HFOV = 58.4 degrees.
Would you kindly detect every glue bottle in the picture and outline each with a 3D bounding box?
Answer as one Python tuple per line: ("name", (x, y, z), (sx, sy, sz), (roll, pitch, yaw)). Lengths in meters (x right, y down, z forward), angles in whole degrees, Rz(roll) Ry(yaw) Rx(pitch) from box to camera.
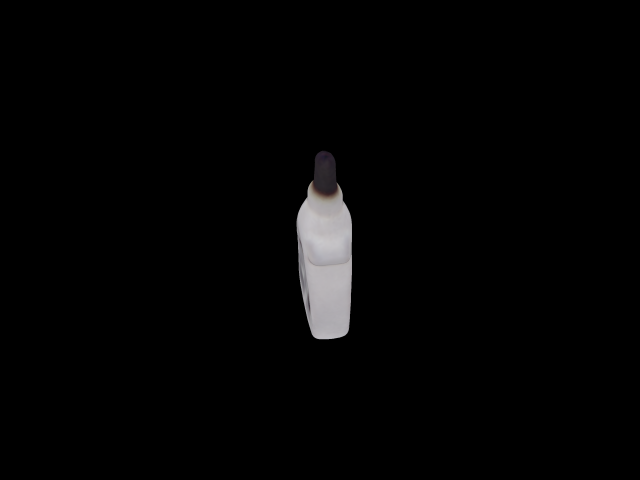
("glue bottle", (0.004, 0.001, 0.400), (0.037, 0.173, 0.078), (-8, 56, -5))
